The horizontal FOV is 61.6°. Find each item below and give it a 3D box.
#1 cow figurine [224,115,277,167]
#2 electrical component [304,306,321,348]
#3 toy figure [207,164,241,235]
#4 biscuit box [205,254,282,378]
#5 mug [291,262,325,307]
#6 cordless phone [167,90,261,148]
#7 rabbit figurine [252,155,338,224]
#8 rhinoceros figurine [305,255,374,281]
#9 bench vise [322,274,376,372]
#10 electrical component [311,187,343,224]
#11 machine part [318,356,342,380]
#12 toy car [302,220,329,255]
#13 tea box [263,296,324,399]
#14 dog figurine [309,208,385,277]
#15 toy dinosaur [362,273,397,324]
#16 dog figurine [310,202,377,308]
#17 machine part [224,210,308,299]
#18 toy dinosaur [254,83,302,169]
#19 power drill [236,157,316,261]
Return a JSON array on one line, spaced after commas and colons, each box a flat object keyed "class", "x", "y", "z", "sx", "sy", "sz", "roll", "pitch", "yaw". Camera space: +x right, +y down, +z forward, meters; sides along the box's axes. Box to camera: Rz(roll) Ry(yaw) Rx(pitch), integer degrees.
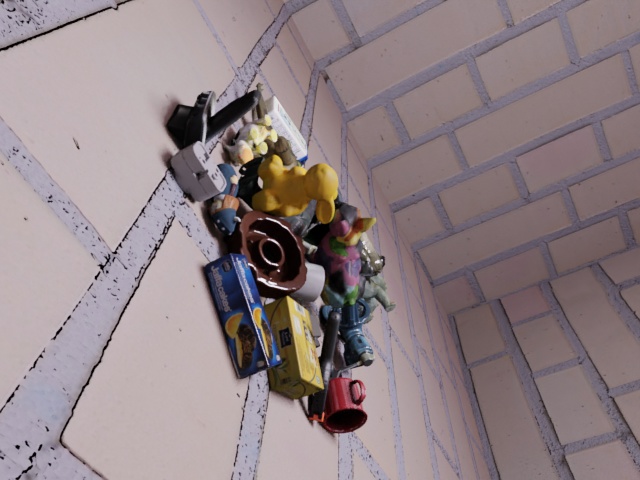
[{"class": "cow figurine", "x": -0.174, "y": -0.223, "z": 1.248, "sx": 0.068, "sy": 0.098, "sz": 0.167, "roll": 64, "pitch": 33, "yaw": -27}, {"class": "electrical component", "x": -0.032, "y": 0.196, "z": 1.169, "sx": 0.078, "sy": 0.045, "sz": 0.102, "roll": 0, "pitch": 60, "yaw": -42}, {"class": "toy figure", "x": -0.185, "y": -0.077, "z": 1.023, "sx": 0.058, "sy": 0.064, "sz": 0.154, "roll": 9, "pitch": 50, "yaw": -21}, {"class": "biscuit box", "x": -0.131, "y": 0.124, "z": 0.907, "sx": 0.202, "sy": 0.059, "sz": 0.062, "roll": 69, "pitch": 16, "yaw": 11}, {"class": "mug", "x": -0.059, "y": 0.092, "z": 1.148, "sx": 0.107, "sy": 0.109, "sz": 0.081, "roll": 19, "pitch": 11, "yaw": -22}, {"class": "cordless phone", "x": -0.190, "y": -0.250, "z": 1.032, "sx": 0.088, "sy": 0.184, "sz": 0.147, "roll": 52, "pitch": 21, "yaw": -30}, {"class": "rabbit figurine", "x": -0.030, "y": -0.096, "z": 1.085, "sx": 0.162, "sy": 0.173, "sz": 0.122, "roll": 37, "pitch": 51, "yaw": -35}, {"class": "rhinoceros figurine", "x": 0.045, "y": 0.063, "z": 1.401, "sx": 0.190, "sy": 0.073, "sz": 0.112, "roll": 19, "pitch": 22, "yaw": -1}, {"class": "bench vise", "x": 0.073, "y": 0.190, "z": 1.314, "sx": 0.224, "sy": 0.129, "sz": 0.240, "roll": -102, "pitch": -173, "yaw": -59}, {"class": "electrical component", "x": 0.000, "y": -0.105, "z": 1.536, "sx": 0.058, "sy": 0.134, "sz": 0.115, "roll": 31, "pitch": 37, "yaw": -61}, {"class": "machine part", "x": 0.026, "y": 0.311, "z": 1.198, "sx": 0.138, "sy": 0.039, "sz": 0.084, "roll": 57, "pitch": 24, "yaw": -36}, {"class": "toy car", "x": -0.003, "y": -0.004, "z": 1.350, "sx": 0.074, "sy": 0.056, "sz": 0.202, "roll": 30, "pitch": 26, "yaw": 10}, {"class": "tea box", "x": -0.055, "y": 0.205, "z": 1.025, "sx": 0.098, "sy": 0.068, "sz": 0.170, "roll": 46, "pitch": 26, "yaw": -50}, {"class": "dog figurine", "x": 0.074, "y": 0.021, "z": 1.477, "sx": 0.121, "sy": 0.172, "sz": 0.191, "roll": 104, "pitch": -33, "yaw": -56}, {"class": "toy dinosaur", "x": 0.088, "y": 0.126, "z": 1.546, "sx": 0.404, "sy": 0.131, "sz": 0.192, "roll": 37, "pitch": 15, "yaw": -46}, {"class": "dog figurine", "x": 0.056, "y": 0.029, "z": 1.161, "sx": 0.219, "sy": 0.108, "sz": 0.191, "roll": 115, "pitch": -34, "yaw": -59}, {"class": "machine part", "x": -0.103, "y": 0.030, "z": 1.044, "sx": 0.179, "sy": 0.056, "sz": 0.179, "roll": 27, "pitch": 46, "yaw": -32}, {"class": "toy dinosaur", "x": -0.107, "y": -0.200, "z": 1.399, "sx": 0.198, "sy": 0.105, "sz": 0.471, "roll": -14, "pitch": 89, "yaw": -82}, {"class": "power drill", "x": -0.101, "y": -0.083, "z": 1.194, "sx": 0.207, "sy": 0.086, "sz": 0.232, "roll": 54, "pitch": 43, "yaw": -34}]
